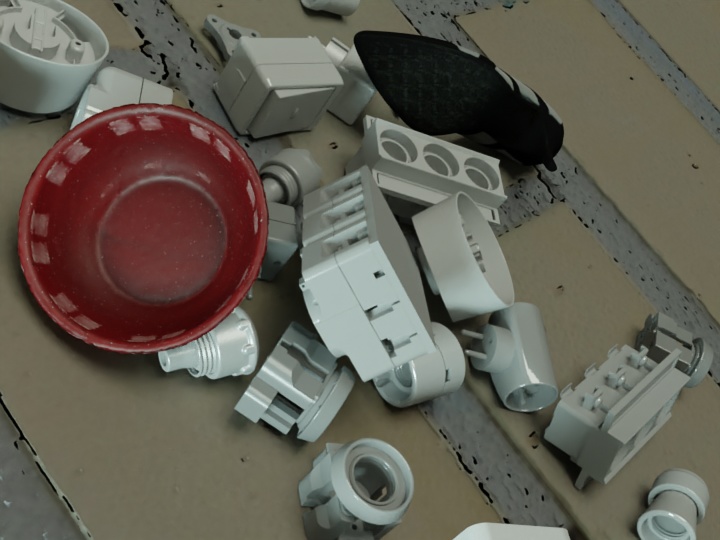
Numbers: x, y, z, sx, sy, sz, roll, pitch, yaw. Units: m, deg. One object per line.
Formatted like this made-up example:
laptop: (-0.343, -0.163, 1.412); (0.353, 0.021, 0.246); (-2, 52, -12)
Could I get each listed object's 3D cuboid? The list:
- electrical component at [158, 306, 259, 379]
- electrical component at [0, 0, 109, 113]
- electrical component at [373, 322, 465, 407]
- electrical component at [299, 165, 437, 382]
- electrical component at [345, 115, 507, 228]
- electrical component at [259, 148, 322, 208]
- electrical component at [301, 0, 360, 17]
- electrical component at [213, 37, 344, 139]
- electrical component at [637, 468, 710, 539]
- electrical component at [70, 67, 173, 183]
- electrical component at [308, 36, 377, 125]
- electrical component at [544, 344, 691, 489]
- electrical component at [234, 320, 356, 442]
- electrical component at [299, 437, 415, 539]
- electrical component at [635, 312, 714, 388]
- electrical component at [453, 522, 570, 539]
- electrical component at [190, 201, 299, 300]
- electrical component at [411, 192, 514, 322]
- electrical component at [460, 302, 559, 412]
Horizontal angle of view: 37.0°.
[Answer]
electrical component: (-0.101, 0.051, 0.708); (0.062, 0.048, 0.048); (-13, 63, -30)
electrical component: (-0.235, -0.163, 0.776); (0.099, 0.064, 0.099); (19, 46, -21)
electrical component: (0.041, 0.070, 0.785); (0.047, 0.055, 0.055); (-15, 65, -38)
electrical component: (0.000, 0.000, 0.753); (0.089, 0.062, 0.150); (61, 9, -22)
electrical component: (0.054, -0.075, 0.907); (0.121, 0.063, 0.078); (15, 48, -25)
electrical component: (-0.061, -0.066, 0.834); (0.043, 0.043, 0.062); (44, 44, 4)
electrical component: (-0.028, -0.265, 1.028); (0.046, 0.040, 0.040); (8, 51, -38)
electrical component: (-0.060, -0.150, 0.891); (0.096, 0.061, 0.061); (-11, 62, -40)
electrical component: (0.245, 0.187, 0.837); (0.045, 0.045, 0.055); (42, 42, 2)
electrical component: (-0.174, -0.096, 0.771); (0.059, 0.053, 0.095); (19, 47, -22)
electrical component: (-0.019, -0.181, 0.957); (0.077, 0.047, 0.065); (34, 43, -7)
electrical component: (0.203, 0.110, 0.857); (0.063, 0.078, 0.121); (33, 38, 25)
electrical component: (-0.040, 0.078, 0.718); (0.057, 0.058, 0.078); (34, 42, -2)
electrical component: (-0.001, 0.143, 0.690); (0.058, 0.057, 0.078); (10, 50, -29)
electrical component: (0.278, 0.075, 0.956); (0.055, 0.048, 0.066); (27, 44, -4)
electrical component: (0.077, 0.205, 0.652); (0.078, 0.113, 0.057); (11, 47, -28)
electrical component: (-0.090, -0.011, 0.765); (0.083, 0.047, 0.075); (12, 49, -27)
electrical component: (0.081, -0.010, 0.846); (0.099, 0.064, 0.099); (-22, 90, -85)
electrical component: (0.114, 0.065, 0.848); (0.079, 0.043, 0.077); (15, 48, -25)
